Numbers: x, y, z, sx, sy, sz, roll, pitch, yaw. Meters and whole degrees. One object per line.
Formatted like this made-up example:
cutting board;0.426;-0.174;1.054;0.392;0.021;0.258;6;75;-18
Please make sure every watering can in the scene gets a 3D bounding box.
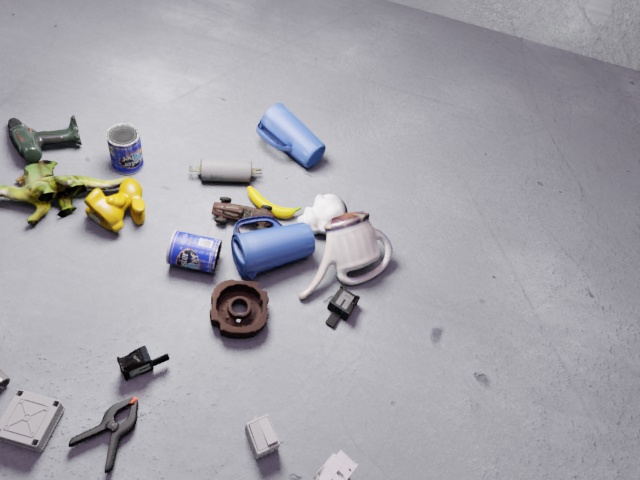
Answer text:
watering can;0.069;0.038;1.595;0.350;0.104;0.223;-19;95;-22

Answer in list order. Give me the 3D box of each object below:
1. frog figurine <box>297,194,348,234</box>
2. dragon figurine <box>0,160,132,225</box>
frog figurine;0.005;-0.085;1.689;0.160;0.121;0.139;-2;76;-27
dragon figurine;-0.821;-0.184;1.589;0.415;0.119;0.246;-24;55;-36
